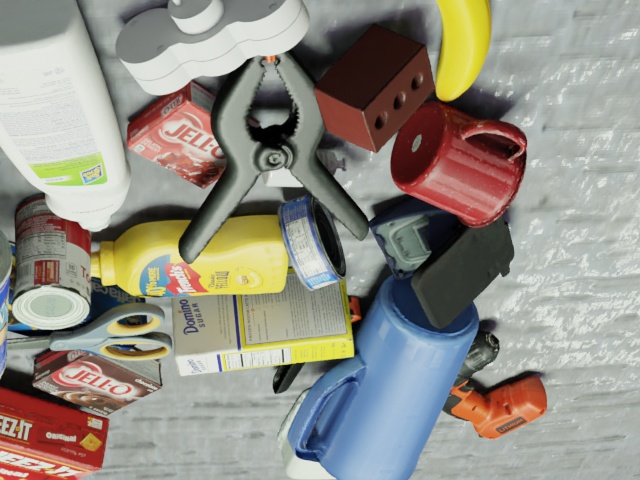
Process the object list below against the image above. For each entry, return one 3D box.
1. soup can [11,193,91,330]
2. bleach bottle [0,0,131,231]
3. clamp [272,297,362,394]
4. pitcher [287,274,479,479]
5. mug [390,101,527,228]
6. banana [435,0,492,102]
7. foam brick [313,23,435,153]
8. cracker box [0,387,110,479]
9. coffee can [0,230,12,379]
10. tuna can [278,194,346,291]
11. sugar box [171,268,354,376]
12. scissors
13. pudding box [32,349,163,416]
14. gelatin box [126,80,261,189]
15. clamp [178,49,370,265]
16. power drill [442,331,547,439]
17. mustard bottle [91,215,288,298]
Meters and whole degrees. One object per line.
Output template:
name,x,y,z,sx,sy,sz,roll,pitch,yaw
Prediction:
soup can,-0.235,0.019,0.936,0.068,0.102,0.068,-6,144,-4
bleach bottle,-0.209,-0.086,0.830,0.102,0.068,0.251,-6,147,-1
clamp,-0.033,0.109,1.162,0.120,0.039,0.172,20,130,-41
pitcher,0.071,0.151,1.141,0.145,0.149,0.243,25,130,6
mug,0.120,-0.070,0.891,0.081,0.093,0.117,20,154,-28
banana,0.093,-0.173,0.794,0.070,0.037,0.197,-3,148,26
foam brick,0.042,-0.116,0.815,0.078,0.051,0.053,-48,148,-17
cracker box,-0.370,0.243,1.227,0.164,0.072,0.214,24,143,-34
coffee can,-0.308,0.057,0.876,0.102,0.103,0.140,3,138,-16
tuna can,-0.006,0.001,0.973,0.034,0.086,0.086,-19,144,12
sugar box,-0.058,0.079,1.068,0.176,0.093,0.048,-7,144,-1
scissors,-0.233,0.085,1.000,0.201,0.016,0.096,7,139,-22
pudding box,-0.243,0.147,1.170,0.090,0.039,0.113,-28,142,26
gelatin box,-0.103,-0.085,0.878,0.073,0.030,0.089,-31,139,29
clamp,-0.048,-0.067,0.857,0.164,0.036,0.210,-14,128,-6
power drill,0.188,0.177,1.291,0.187,0.057,0.185,24,138,-34
mustard bottle,-0.128,0.018,0.996,0.191,0.058,0.096,-2,150,-8
